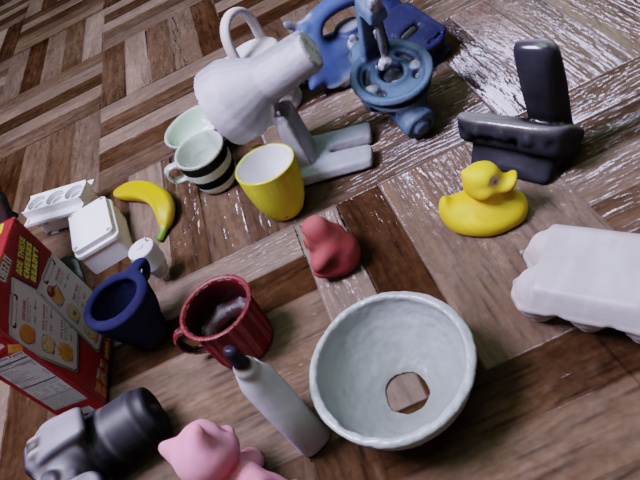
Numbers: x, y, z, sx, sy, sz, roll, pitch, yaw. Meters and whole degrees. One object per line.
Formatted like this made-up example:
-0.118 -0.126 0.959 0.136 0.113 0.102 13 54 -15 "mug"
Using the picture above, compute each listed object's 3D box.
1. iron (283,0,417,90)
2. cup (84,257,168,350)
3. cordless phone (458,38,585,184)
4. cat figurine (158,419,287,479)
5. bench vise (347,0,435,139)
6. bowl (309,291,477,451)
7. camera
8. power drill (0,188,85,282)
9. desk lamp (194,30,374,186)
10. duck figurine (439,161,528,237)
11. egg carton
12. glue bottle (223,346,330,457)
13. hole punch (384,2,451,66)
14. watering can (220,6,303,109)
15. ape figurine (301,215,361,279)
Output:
0.056 -0.380 1.011 0.258 0.142 0.118 -36 44 -7 "iron"
-0.242 0.091 0.761 0.091 0.095 0.118 -2 50 26 "cup"
0.235 -0.169 0.693 0.147 0.185 0.094 15 59 36 "cordless phone"
-0.089 0.219 0.550 0.127 0.118 0.067 18 60 37 "cat figurine"
0.075 -0.269 0.842 0.121 0.220 0.206 -43 45 -14 "bench vise"
0.078 0.138 0.571 0.167 0.075 0.167 -14 46 15 "bowl"
-0.239 0.231 0.626 0.137 0.101 0.142 -34 44 -5 "camera"
-0.460 0.004 0.869 0.076 0.209 0.228 -37 44 -8 "power drill"
-0.048 -0.188 0.834 0.203 0.214 0.118 -14 46 15 "desk lamp"
0.191 -0.056 0.684 0.104 0.086 0.077 -7 48 21 "duck figurine"
0.272 0.042 0.565 0.149 0.070 0.107 9 55 33 "egg carton"
-0.050 0.148 0.555 0.037 0.174 0.077 -44 46 -15 "glue bottle"
0.151 -0.335 0.957 0.109 0.091 0.100 -45 46 -16 "hole punch"
-0.103 -0.309 0.988 0.172 0.195 0.101 -10 47 19 "watering can"
0.007 0.003 0.719 0.075 0.092 0.078 9 55 33 "ape figurine"
